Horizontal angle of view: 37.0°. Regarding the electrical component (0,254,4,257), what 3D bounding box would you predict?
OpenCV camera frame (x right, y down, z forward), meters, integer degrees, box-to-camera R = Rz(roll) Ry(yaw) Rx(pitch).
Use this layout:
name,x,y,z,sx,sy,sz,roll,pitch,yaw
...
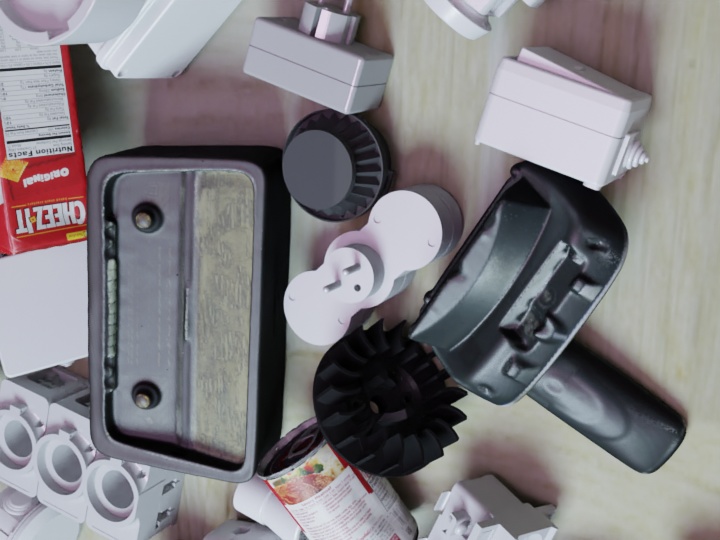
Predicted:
name,x,y,z,sx,sy,sz,roll,pitch,yaw
electrical component,-0.329,0.047,0.882,0.079,0.063,0.121,-136,54,-59

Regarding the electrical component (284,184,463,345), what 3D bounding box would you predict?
name,x,y,z,sx,sy,sz,roll,pitch,yaw
electrical component,0.000,0.000,0.706,0.138,0.074,0.052,-42,81,28

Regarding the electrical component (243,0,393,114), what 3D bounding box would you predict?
name,x,y,z,sx,sy,sz,roll,pitch,yaw
electrical component,-0.022,-0.152,0.699,0.083,0.047,0.075,25,112,20

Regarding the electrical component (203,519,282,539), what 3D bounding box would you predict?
name,x,y,z,sx,sy,sz,roll,pitch,yaw
electrical component,-0.080,0.242,0.811,0.059,0.054,0.095,1,102,27

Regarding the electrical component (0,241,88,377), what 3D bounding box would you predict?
name,x,y,z,sx,sy,sz,roll,pitch,yaw
electrical component,-0.237,0.026,0.824,0.100,0.048,0.099,-16,95,-13

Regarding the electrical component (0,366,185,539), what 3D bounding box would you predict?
name,x,y,z,sx,sy,sz,roll,pitch,yaw
electrical component,-0.218,0.146,0.856,0.150,0.062,0.089,21,110,22

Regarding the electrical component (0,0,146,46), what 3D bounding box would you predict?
name,x,y,z,sx,sy,sz,roll,pitch,yaw
electrical component,-0.179,-0.193,0.674,0.108,0.060,0.108,4,98,30

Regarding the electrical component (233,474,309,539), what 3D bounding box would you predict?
name,x,y,z,sx,sy,sz,roll,pitch,yaw
electrical component,-0.060,0.174,0.795,0.065,0.044,0.044,23,110,26

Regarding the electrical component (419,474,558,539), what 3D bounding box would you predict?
name,x,y,z,sx,sy,sz,roll,pitch,yaw
electrical component,0.072,0.202,0.719,0.063,0.079,0.121,41,118,38

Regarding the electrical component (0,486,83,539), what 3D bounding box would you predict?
name,x,y,z,sx,sy,sz,roll,pitch,yaw
electrical component,-0.273,0.215,0.889,0.051,0.080,0.080,27,112,25

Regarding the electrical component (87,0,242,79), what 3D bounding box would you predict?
name,x,y,z,sx,sy,sz,roll,pitch,yaw
electrical component,-0.132,-0.187,0.730,0.113,0.078,0.057,-43,78,28

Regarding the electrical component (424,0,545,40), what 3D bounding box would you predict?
name,x,y,z,sx,sy,sz,roll,pitch,yaw
electrical component,0.070,-0.176,0.642,0.057,0.058,0.078,-45,79,24

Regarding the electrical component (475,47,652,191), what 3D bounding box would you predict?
name,x,y,z,sx,sy,sz,roll,pitch,yaw
electrical component,0.127,-0.090,0.629,0.096,0.062,0.061,24,111,20
